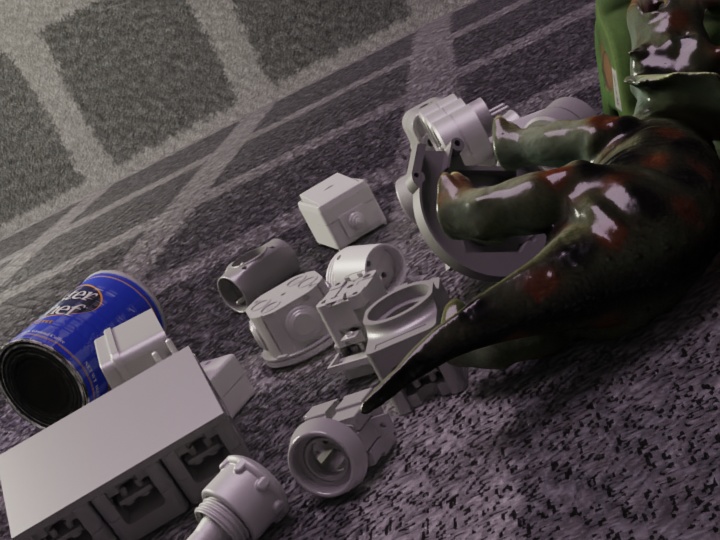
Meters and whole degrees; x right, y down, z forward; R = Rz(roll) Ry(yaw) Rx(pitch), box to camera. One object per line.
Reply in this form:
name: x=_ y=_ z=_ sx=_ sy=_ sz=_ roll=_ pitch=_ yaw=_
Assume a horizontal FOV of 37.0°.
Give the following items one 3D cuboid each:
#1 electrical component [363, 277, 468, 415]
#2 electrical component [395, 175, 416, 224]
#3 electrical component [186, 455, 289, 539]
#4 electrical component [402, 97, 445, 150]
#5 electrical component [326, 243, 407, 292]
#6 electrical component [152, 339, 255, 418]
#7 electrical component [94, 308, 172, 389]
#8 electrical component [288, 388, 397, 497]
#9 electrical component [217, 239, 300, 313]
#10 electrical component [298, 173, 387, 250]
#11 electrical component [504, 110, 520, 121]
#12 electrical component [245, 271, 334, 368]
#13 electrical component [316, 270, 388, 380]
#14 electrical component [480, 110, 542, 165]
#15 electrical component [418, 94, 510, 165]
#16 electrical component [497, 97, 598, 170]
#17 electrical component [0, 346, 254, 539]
electrical component: x=0.037 y=0.045 z=0.710 sx=0.050 sy=0.055 sz=0.089 roll=-24 pitch=16 yaw=14
electrical component: x=0.067 y=-0.076 z=1.052 sx=0.047 sy=0.055 sz=0.055 roll=-26 pitch=15 yaw=22
electrical component: x=-0.075 y=0.141 z=0.618 sx=0.062 sy=0.048 sz=0.048 roll=-46 pitch=22 yaw=-29
electrical component: x=0.086 y=-0.127 z=1.104 sx=0.054 sy=0.095 sz=0.059 roll=-29 pitch=16 yaw=-4
electrical component: x=0.000 y=0.000 z=0.941 sx=0.043 sy=0.043 sz=0.081 roll=-36 pitch=18 yaw=-28
electrical component: x=-0.133 y=0.089 z=0.820 sx=0.047 sy=0.075 sz=0.083 roll=-18 pitch=19 yaw=33
electrical component: x=-0.180 y=0.086 z=0.908 sx=0.057 sy=0.078 sz=0.113 roll=-28 pitch=15 yaw=-11
electrical component: x=-0.013 y=0.102 z=0.633 sx=0.066 sy=0.048 sz=0.055 roll=-21 pitch=9 yaw=25
electrical component: x=-0.114 y=0.006 z=1.112 sx=0.077 sy=0.044 sz=0.079 roll=-39 pitch=19 yaw=-34
electrical component: x=-0.019 y=-0.064 z=1.145 sx=0.062 sy=0.061 sz=0.096 roll=-32 pitch=16 yaw=-13
electrical component: x=0.145 y=-0.135 z=1.125 sx=0.055 sy=0.045 sz=0.045 roll=-30 pitch=16 yaw=-6
electrical component: x=-0.051 y=0.041 z=0.883 sx=0.080 sy=0.051 sz=0.080 roll=-26 pitch=15 yaw=8
electrical component: x=0.002 y=0.038 z=0.780 sx=0.042 sy=0.063 sz=0.081 roll=-20 pitch=17 yaw=28
electrical component: x=0.148 y=-0.108 z=1.024 sx=0.100 sy=0.048 sz=0.099 roll=-18 pitch=18 yaw=33
electrical component: x=0.103 y=-0.134 z=0.989 sx=0.074 sy=0.052 sz=0.138 roll=-27 pitch=16 yaw=3
electrical component: x=0.154 y=-0.093 z=0.890 sx=0.074 sy=0.052 sz=0.138 roll=-40 pitch=-7 yaw=-36
electrical component: x=-0.156 y=0.132 z=0.722 sx=0.150 sy=0.061 sz=0.089 roll=-30 pitch=34 yaw=-8
